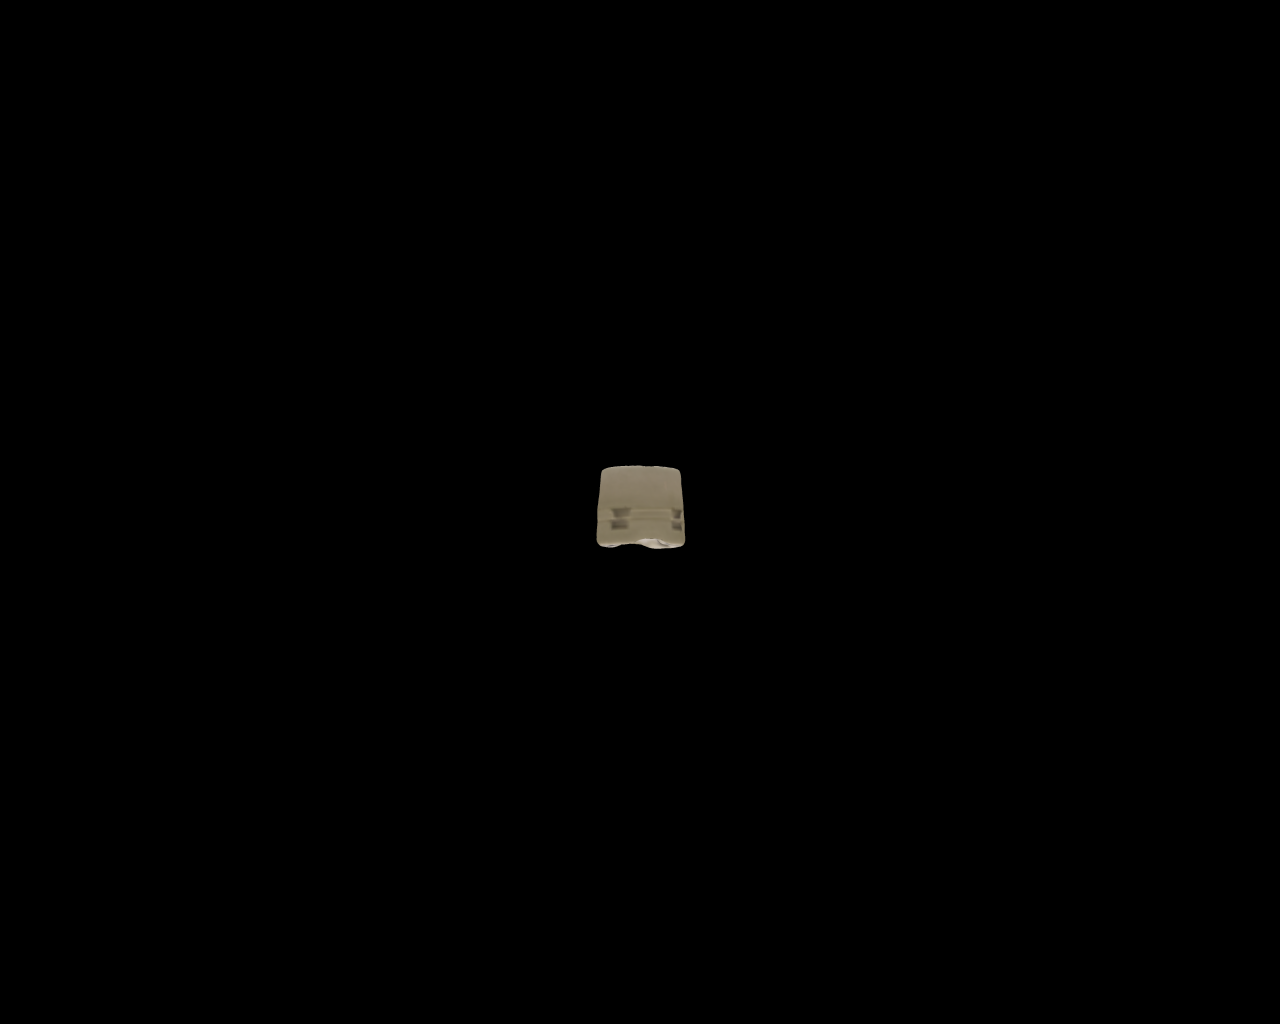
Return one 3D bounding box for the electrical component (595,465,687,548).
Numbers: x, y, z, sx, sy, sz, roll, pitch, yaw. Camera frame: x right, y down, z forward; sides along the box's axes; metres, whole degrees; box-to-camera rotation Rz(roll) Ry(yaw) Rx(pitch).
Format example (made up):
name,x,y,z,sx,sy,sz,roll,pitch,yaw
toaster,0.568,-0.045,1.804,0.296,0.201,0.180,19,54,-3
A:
name,x,y,z,sx,sy,sz,roll,pitch,yaw
electrical component,0.001,-0.003,0.650,0.055,0.047,0.055,0,-4,0
